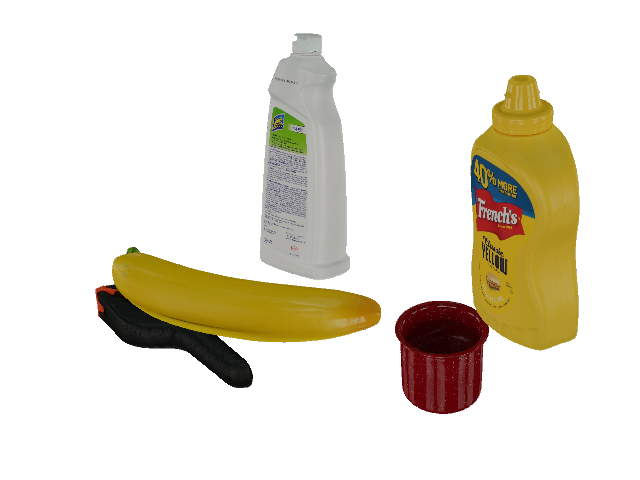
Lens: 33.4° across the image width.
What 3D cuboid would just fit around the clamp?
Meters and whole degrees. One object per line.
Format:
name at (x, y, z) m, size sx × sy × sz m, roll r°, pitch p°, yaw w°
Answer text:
clamp at (-0.102, 0.063, 0.887) m, size 0.172 × 0.039 × 0.120 m, roll 18°, pitch 27°, yaw 23°

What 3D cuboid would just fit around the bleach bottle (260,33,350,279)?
bleach bottle at (-0.013, -0.091, 1.136) m, size 0.103 × 0.251 × 0.067 m, roll 16°, pitch 21°, yaw 37°

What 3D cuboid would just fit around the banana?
banana at (-0.062, 0.033, 0.681) m, size 0.198 × 0.037 × 0.069 m, roll 13°, pitch 33°, yaw 24°

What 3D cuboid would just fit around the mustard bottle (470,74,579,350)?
mustard bottle at (0.143, -0.024, 0.755) m, size 0.058 × 0.192 × 0.096 m, roll -15°, pitch 29°, yaw -18°

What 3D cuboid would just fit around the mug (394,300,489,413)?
mug at (0.130, 0.115, 1.087) m, size 0.093 × 0.081 × 0.117 m, roll 20°, pitch 40°, yaw 33°
